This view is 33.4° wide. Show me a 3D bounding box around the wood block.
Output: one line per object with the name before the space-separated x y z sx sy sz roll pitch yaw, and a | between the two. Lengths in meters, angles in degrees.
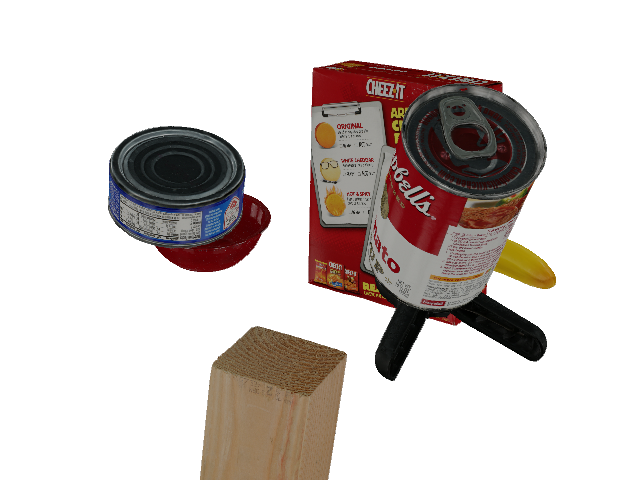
wood block | -0.046 0.191 0.917 0.090 0.206 0.090 15 23 17

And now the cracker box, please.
cracker box | 0.074 -0.048 0.977 0.164 0.214 0.071 15 24 32

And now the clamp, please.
clamp | 0.096 0.041 0.791 0.120 0.039 0.171 3 36 -4

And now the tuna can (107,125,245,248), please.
tuna can | -0.090 -0.035 0.669 0.086 0.034 0.086 5 40 -4

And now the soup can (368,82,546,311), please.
soup can | 0.064 -0.019 0.528 0.068 0.068 0.102 0 -35 -9

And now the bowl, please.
bowl | -0.143 -0.006 1.333 0.162 0.055 0.162 1 29 -1

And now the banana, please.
banana | 0.166 0.017 1.150 0.198 0.037 0.069 10 37 29
